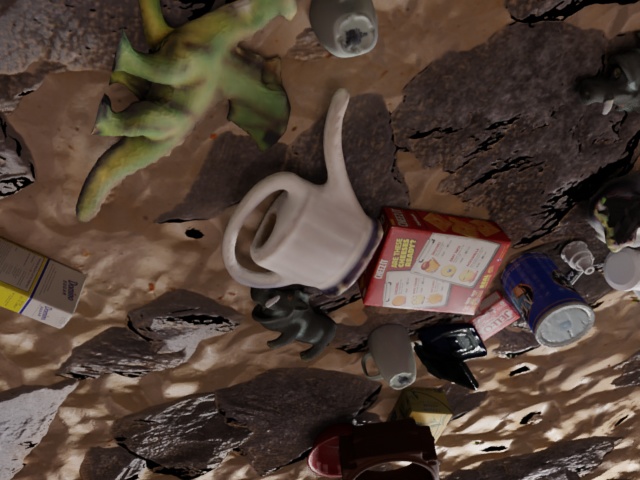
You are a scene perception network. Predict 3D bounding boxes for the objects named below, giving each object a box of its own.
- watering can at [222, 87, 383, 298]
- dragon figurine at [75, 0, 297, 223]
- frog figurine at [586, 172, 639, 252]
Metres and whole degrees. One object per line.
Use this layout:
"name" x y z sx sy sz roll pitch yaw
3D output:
"watering can" 0.002 -0.039 0.768 0.222 0.106 0.342 27 117 -26
"dragon figurine" -0.150 -0.170 0.661 0.242 0.125 0.402 12 123 -27
"frog figurine" 0.534 -0.050 0.876 0.160 0.124 0.135 -10 126 -49
